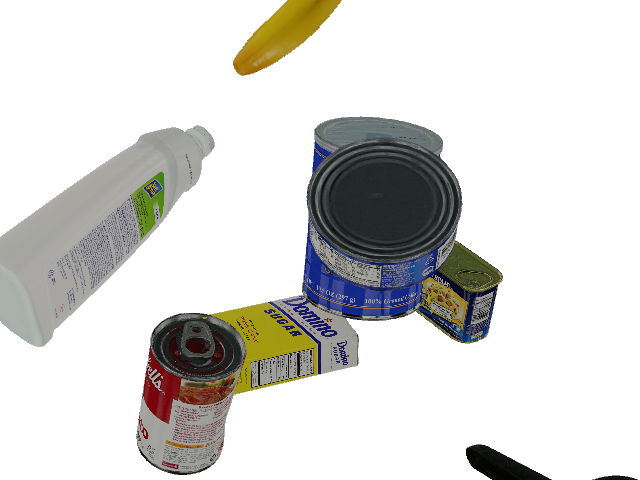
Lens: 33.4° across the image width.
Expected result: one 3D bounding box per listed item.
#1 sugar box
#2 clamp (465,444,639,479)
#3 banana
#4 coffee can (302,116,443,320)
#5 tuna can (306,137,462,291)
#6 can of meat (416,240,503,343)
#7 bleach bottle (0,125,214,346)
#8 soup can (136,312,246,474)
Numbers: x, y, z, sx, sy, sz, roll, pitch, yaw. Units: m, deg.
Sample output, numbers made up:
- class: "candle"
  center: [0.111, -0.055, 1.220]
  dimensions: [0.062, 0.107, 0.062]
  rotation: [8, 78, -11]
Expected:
- class: "sugar box"
  center: [-0.060, 0.103, 1.057]
  dimensions: [0.176, 0.048, 0.093]
  rotation: [-14, 32, -18]
- class: "clamp"
  center: [0.200, 0.236, 0.860]
  dimensions: [0.210, 0.036, 0.164]
  rotation: [1, 35, 24]
- class: "banana"
  center: [-0.012, -0.209, 0.925]
  dimensions: [0.070, 0.037, 0.197]
  rotation: [-17, 34, 39]
- class: "coffee can"
  center: [0.041, -0.020, 0.872]
  dimensions: [0.103, 0.140, 0.103]
  rotation: [4, 22, -2]
- class: "tuna can"
  center: [0.035, -0.015, 0.599]
  dimensions: [0.086, 0.086, 0.034]
  rotation: [0, -35, 1]
- class: "can of meat"
  center: [0.158, 0.060, 1.247]
  dimensions: [0.057, 0.084, 0.102]
  rotation: [-20, 41, -33]
- class: "bleach bottle"
  center: [-0.188, -0.021, 0.964]
  dimensions: [0.068, 0.102, 0.250]
  rotation: [30, 53, 23]
- class: "soup can"
  center: [-0.096, 0.112, 0.778]
  dimensions: [0.068, 0.102, 0.068]
  rotation: [10, 36, -7]
